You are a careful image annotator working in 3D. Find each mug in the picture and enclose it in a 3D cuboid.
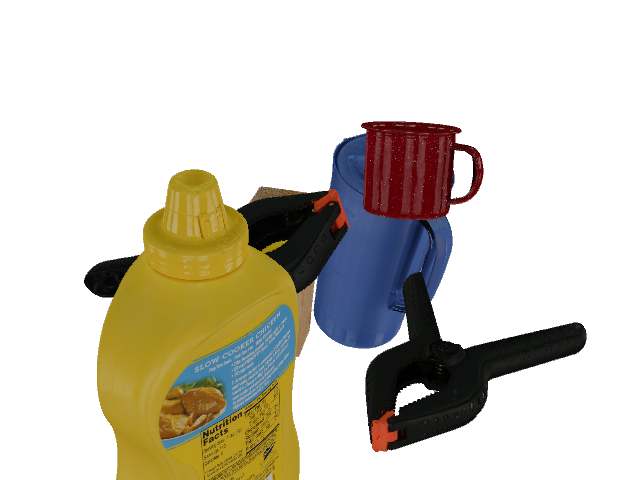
[{"bbox_3d":[0.093,-0.064,0.986,0.117,0.081,0.093,7,12,20],"label":"mug"}]

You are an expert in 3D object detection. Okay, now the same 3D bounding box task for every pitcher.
[{"bbox_3d":[0.067,0.013,1.208,0.145,0.243,0.149,14,40,3],"label":"pitcher"}]

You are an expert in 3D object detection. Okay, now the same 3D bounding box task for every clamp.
[{"bbox_3d":[-0.057,0.027,0.651,0.171,0.120,0.039,-25,-40,0],"label":"clamp"},{"bbox_3d":[0.091,0.093,0.846,0.165,0.036,0.209,22,38,35],"label":"clamp"}]

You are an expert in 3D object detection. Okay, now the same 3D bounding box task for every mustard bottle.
[{"bbox_3d":[-0.050,0.058,0.452,0.058,0.192,0.096,27,41,34],"label":"mustard bottle"}]

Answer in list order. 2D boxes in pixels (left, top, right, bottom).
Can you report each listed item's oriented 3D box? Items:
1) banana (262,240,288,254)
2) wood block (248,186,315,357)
[{"bbox_3d":[-0.089,0.030,0.865,0.198,0.069,0.037,-23,38,12],"label":"banana"},{"bbox_3d":[-0.056,0.042,1.454,0.090,0.206,0.090,8,22,6],"label":"wood block"}]
